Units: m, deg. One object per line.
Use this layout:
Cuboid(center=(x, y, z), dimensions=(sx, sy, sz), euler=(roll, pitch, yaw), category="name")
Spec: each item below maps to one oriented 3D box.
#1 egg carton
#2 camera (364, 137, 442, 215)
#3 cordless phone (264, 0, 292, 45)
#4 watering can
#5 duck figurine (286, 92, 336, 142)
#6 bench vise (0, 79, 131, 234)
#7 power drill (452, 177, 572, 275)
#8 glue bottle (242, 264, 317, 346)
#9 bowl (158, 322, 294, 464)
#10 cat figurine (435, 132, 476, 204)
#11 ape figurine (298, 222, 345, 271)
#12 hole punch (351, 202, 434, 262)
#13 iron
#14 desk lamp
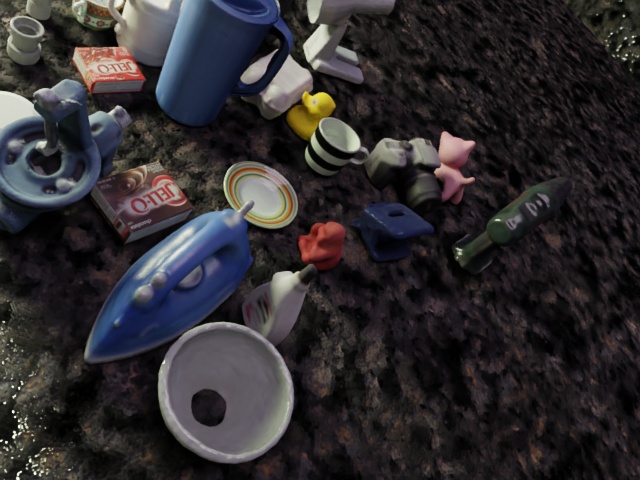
Cuboid(center=(-0.081, -0.295, 1.078), dimensions=(0.107, 0.069, 0.150), euler=(40, 44, -2), category="egg carton")
Cuboid(center=(0.181, -0.126, 1.112), dimensions=(0.144, 0.100, 0.136), euler=(3, 56, -33), category="camera")
Cuboid(center=(-0.122, -0.469, 1.098), dimensions=(0.148, 0.184, 0.094), euler=(28, 46, -14), category="cordless phone")
Cuboid(center=(-0.255, -0.393, 0.941), dimensions=(0.101, 0.193, 0.173), euler=(48, 44, 6), category="watering can")
Cuboid(center=(-0.002, -0.235, 1.076), dimensions=(0.105, 0.086, 0.077), euler=(34, 45, -9), category="duck figurine")
Cuboid(center=(-0.309, -0.129, 0.687), dimensions=(0.122, 0.219, 0.207), euler=(26, 47, -16), category="bench vise")
Cuboid(center=(0.357, -0.027, 1.083), dimensions=(0.230, 0.208, 0.075), euler=(-29, 76, -44), category="power drill")
Cuboid(center=(-0.049, 0.077, 0.746), dimensions=(0.037, 0.173, 0.078), euler=(-6, 62, -38), category="glue bottle")
Cuboid(center=(-0.119, 0.188, 0.684), dimensions=(0.168, 0.074, 0.167), euler=(19, 49, -23), category="bowl")
Cuboid(center=(0.280, -0.157, 1.192), dimensions=(0.067, 0.117, 0.127), euler=(1, 58, -34), category="cat figurine")
Cuboid(center=(0.008, 0.003, 0.900), dimensions=(0.076, 0.092, 0.078), euler=(41, 44, -2), category="ape figurine")
Cuboid(center=(0.128, -0.026, 1.006), dimensions=(0.109, 0.091, 0.101), euler=(-9, 64, -39), category="hole punch")
Cuboid(center=(-0.174, 0.043, 0.707), dimensions=(0.118, 0.141, 0.259), euler=(43, 44, 0), category="iron")
Cuboid(center=(0.045, -0.457, 1.185), dimensions=(0.204, 0.213, 0.118), euler=(9, 53, -30), category="desk lamp")
